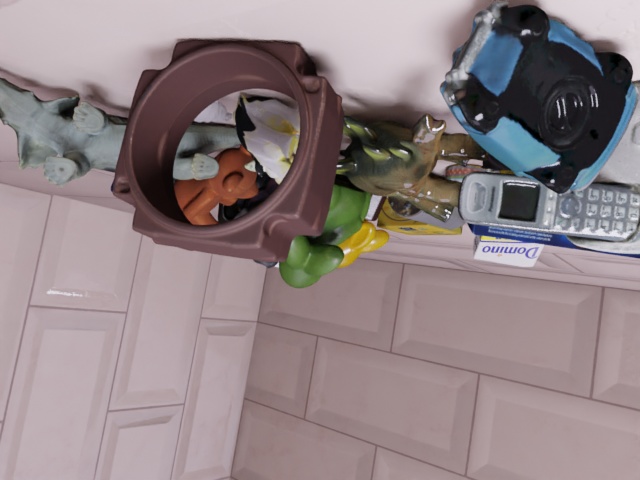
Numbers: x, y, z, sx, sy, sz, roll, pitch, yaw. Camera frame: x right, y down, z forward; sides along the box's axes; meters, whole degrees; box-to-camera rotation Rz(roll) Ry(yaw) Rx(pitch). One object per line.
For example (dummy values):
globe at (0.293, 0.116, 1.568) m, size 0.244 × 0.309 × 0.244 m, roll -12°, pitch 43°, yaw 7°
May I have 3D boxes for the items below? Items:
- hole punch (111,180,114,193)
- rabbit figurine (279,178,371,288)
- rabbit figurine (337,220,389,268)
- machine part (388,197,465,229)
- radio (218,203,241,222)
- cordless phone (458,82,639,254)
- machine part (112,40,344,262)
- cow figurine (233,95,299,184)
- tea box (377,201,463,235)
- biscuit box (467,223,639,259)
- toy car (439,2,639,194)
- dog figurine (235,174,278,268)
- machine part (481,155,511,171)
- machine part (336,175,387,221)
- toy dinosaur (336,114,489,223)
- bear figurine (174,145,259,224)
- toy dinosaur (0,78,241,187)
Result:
hole punch at (-0.304, -0.136, 0.894) m, size 0.142 × 0.116 × 0.092 m, roll 10°, pitch 159°, yaw 17°
rabbit figurine at (-0.002, -0.002, 0.754) m, size 0.121 × 0.170 × 0.159 m, roll 20°, pitch -168°, yaw -7°
rabbit figurine at (0.066, -0.021, 1.149) m, size 0.163 × 0.173 × 0.121 m, roll 11°, pitch 173°, yaw 34°
machine part at (0.189, -0.064, 0.903) m, size 0.079 × 0.079 × 0.243 m, roll 5°, pitch 177°, yaw 38°
radio at (-0.087, -0.071, 1.084) m, size 0.230 × 0.131 × 0.073 m, roll 9°, pitch 176°, yaw 6°
cordless phone at (0.222, -0.067, 0.479) m, size 0.184 × 0.146 × 0.088 m, roll 7°, pitch -177°, yaw 10°
machine part at (-0.087, -0.087, 0.521) m, size 0.201 × 0.201 × 0.087 m, roll 8°, pitch 172°, yaw 17°
cow figurine at (-0.069, -0.125, 0.709) m, size 0.098 × 0.068 × 0.167 m, roll 25°, pitch 163°, yaw 3°
tea box at (0.210, -0.050, 1.134) m, size 0.098 × 0.068 × 0.170 m, roll 12°, pitch 175°, yaw -29°
biscuit box at (0.270, -0.026, 0.598) m, size 0.203 × 0.062 × 0.059 m, roll 8°, pitch -165°, yaw 6°
toy car at (0.155, -0.110, 0.421) m, size 0.161 × 0.109 × 0.103 m, roll 21°, pitch -171°, yaw -23°
dog figurine at (-0.075, -0.046, 0.925) m, size 0.108 × 0.191 × 0.219 m, roll 28°, pitch 170°, yaw -19°
machine part at (0.226, -0.098, 0.603) m, size 0.039 × 0.084 × 0.139 m, roll -24°, pitch -171°, yaw -7°
machine part at (0.028, -0.083, 0.897) m, size 0.179 × 0.056 × 0.179 m, roll 19°, pitch -169°, yaw -4°
toy dinosaur at (0.085, -0.100, 0.673) m, size 0.199 × 0.105 × 0.471 m, roll 17°, pitch 180°, yaw 3°
bear figurine at (-0.155, -0.086, 0.899) m, size 0.196 × 0.120 × 0.131 m, roll -14°, pitch 142°, yaw 39°
toy dinosaur at (-0.270, -0.144, 0.779) m, size 0.405 × 0.131 × 0.192 m, roll 4°, pitch -165°, yaw -25°
